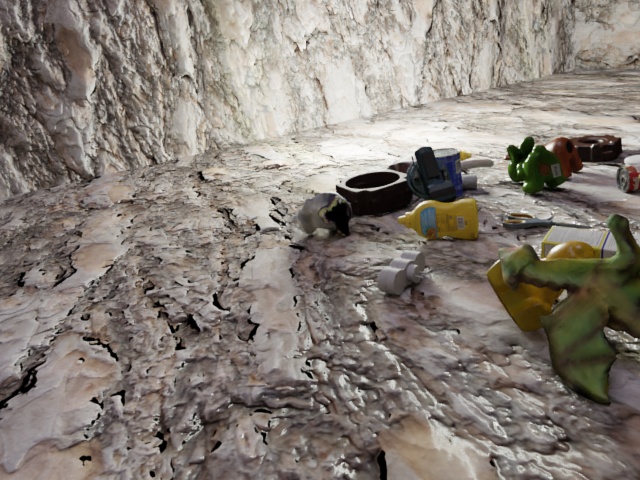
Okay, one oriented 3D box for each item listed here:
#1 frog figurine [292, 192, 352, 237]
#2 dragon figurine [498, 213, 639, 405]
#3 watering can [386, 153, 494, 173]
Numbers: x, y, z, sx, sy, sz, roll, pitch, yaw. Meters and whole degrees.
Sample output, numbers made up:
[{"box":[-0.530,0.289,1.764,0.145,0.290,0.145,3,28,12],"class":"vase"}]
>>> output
[{"box":[0.004,-0.072,1.428,0.136,0.123,0.159,16,-8,-36],"class":"frog figurine"},{"box":[0.430,0.123,0.719,0.243,0.120,0.416,-43,60,-3],"class":"dragon figurine"},{"box":[0.365,-0.234,1.680,0.348,0.102,0.228,7,27,38],"class":"watering can"}]
